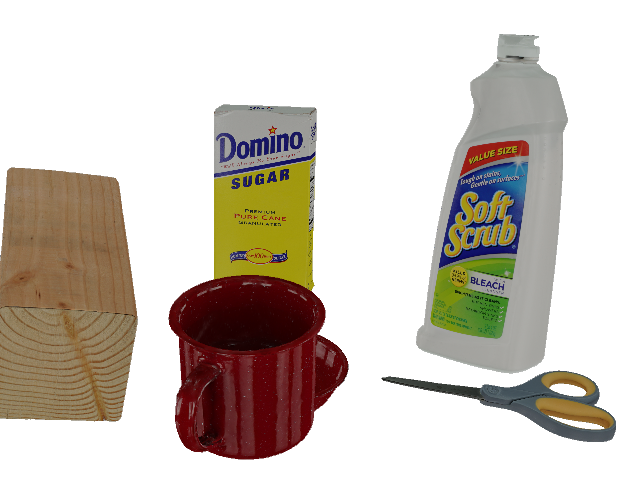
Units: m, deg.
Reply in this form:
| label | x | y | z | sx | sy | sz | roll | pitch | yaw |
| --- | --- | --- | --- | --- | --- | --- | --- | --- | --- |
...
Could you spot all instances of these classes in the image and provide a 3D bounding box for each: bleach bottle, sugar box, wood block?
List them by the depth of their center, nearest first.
| label | x | y | z | sx | sy | sz | roll | pitch | yaw |
| --- | --- | --- | --- | --- | --- | --- | --- | --- | --- |
| wood block | -0.192 | 0.033 | 0.792 | 0.090 | 0.091 | 0.206 | 5 | 28 | -18 |
| bleach bottle | 0.134 | -0.031 | 0.820 | 0.103 | 0.251 | 0.067 | 13 | 16 | 37 |
| sugar box | -0.052 | -0.037 | 1.000 | 0.093 | 0.176 | 0.048 | 2 | 16 | 7 |

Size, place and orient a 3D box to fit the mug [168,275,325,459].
| label | x | y | z | sx | sy | sz | roll | pitch | yaw |
| --- | --- | --- | --- | --- | --- | --- | --- | --- | --- |
| mug | -0.049 | 0.083 | 0.640 | 0.093 | 0.081 | 0.117 | 13 | 29 | 22 |

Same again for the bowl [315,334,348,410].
| label | x | y | z | sx | sy | sz | roll | pitch | yaw |
| --- | --- | --- | --- | --- | --- | --- | --- | --- | --- |
| bowl | -0.049 | 0.163 | 1.244 | 0.162 | 0.055 | 0.162 | 3 | 25 | -1 |

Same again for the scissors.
| label | x | y | z | sx | sy | sz | roll | pitch | yaw |
| --- | --- | --- | --- | --- | --- | --- | --- | --- | --- |
| scissors | 0.163 | 0.130 | 0.947 | 0.202 | 0.016 | 0.096 | 16 | 29 | 15 |
